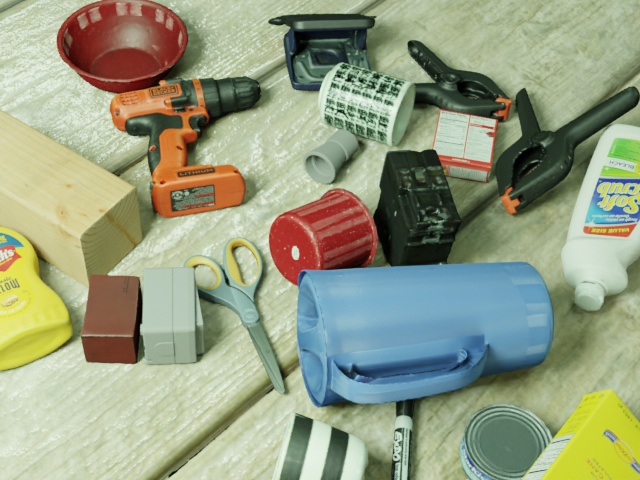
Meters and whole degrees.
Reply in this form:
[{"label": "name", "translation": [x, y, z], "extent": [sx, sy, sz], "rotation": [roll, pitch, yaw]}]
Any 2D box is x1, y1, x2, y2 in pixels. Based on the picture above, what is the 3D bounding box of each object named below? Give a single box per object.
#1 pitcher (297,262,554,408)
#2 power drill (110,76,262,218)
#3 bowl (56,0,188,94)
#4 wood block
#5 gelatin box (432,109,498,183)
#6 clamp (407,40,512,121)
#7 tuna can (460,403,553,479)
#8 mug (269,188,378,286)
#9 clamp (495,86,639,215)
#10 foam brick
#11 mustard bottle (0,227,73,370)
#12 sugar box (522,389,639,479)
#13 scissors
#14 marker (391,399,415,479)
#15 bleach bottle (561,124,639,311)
[{"label": "pitcher", "translation": [0.103, 0.090, 1.044], "extent": [0.242, 0.145, 0.149], "rotation": [-5, 71, -12]}, {"label": "power drill", "translation": [-0.143, -0.117, 1.248], "extent": [0.184, 0.057, 0.188], "rotation": [-12, 49, -10]}, {"label": "bowl", "translation": [-0.245, -0.234, 1.337], "extent": [0.162, 0.055, 0.162], "rotation": [2, 50, -3]}, {"label": "wood block", "translation": [-0.302, -0.049, 1.155], "extent": [0.206, 0.091, 0.090], "rotation": [29, 54, 19]}, {"label": "gelatin box", "translation": [0.173, -0.113, 1.285], "extent": [0.073, 0.030, 0.089], "rotation": [10, 50, 6]}, {"label": "clamp", "translation": [0.152, -0.186, 1.340], "extent": [0.172, 0.039, 0.120], "rotation": [29, 61, 25]}, {"label": "tuna can", "translation": [0.177, 0.201, 1.017], "extent": [0.086, 0.034, 0.086], "rotation": [2, 50, -3]}, {"label": "mug", "translation": [-0.007, 0.001, 1.132], "extent": [0.081, 0.093, 0.117], "rotation": [-22, 9, -40]}, {"label": "clamp", "translation": [0.261, -0.115, 1.269], "extent": [0.165, 0.036, 0.209], "rotation": [14, 56, 48]}, {"label": "foam brick", "translation": [-0.209, 0.080, 1.079], "extent": [0.053, 0.051, 0.078], "rotation": [2, 50, -4]}, {"label": "mustard bottle", "translation": [-0.333, 0.041, 1.098], "extent": [0.096, 0.058, 0.192], "rotation": [-25, 55, -19]}, {"label": "sugar box", "translation": [0.238, 0.228, 0.970], "extent": [0.093, 0.048, 0.176], "rotation": [49, 56, -4]}, {"label": "scissors", "translation": [-0.093, 0.078, 1.113], "extent": [0.096, 0.016, 0.202], "rotation": [-4, 50, -6]}, {"label": "marker", "translation": [0.079, 0.200, 1.021], "extent": [0.020, 0.020, 0.121], "rotation": [7, 50, 1]}, {"label": "bleach bottle", "translation": [0.336, -0.021, 1.199], "extent": [0.103, 0.068, 0.250], "rotation": [17, 53, 12]}]
